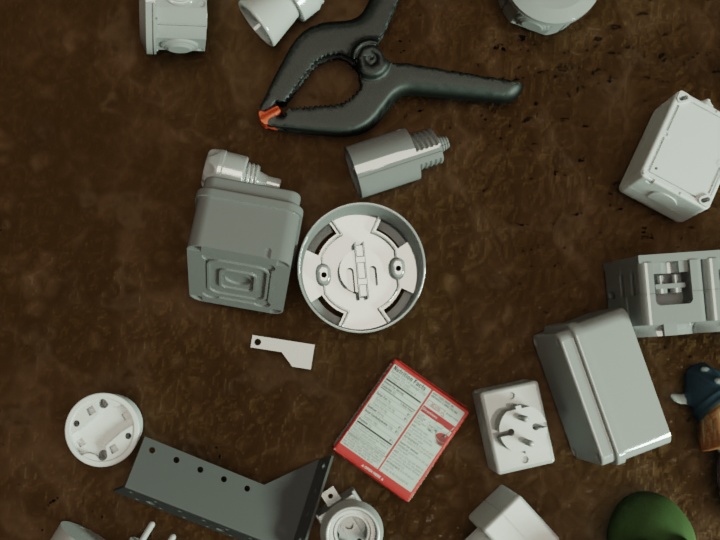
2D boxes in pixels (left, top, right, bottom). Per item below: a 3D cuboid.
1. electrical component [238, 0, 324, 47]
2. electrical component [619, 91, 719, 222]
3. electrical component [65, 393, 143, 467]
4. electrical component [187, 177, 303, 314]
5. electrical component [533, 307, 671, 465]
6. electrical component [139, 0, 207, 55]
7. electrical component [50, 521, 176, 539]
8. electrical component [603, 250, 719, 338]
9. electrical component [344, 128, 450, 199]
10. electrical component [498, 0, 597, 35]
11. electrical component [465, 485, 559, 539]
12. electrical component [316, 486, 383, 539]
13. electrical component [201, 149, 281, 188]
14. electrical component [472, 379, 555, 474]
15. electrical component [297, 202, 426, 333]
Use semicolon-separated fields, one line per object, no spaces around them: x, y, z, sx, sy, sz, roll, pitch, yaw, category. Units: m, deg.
-0.063;-0.213;0.862;0.055;0.045;0.045;-40;90;-6;electrical component
0.261;-0.095;0.875;0.062;0.061;0.096;28;77;-2;electrical component
-0.195;0.121;0.829;0.055;0.047;0.055;0;86;-4;electrical component
-0.087;-0.017;0.811;0.078;0.113;0.057;10;67;-3;electrical component
0.188;0.091;0.845;0.057;0.078;0.113;-19;88;-8;electrical component
-0.146;-0.208;0.839;0.051;0.080;0.080;0;86;-10;electrical component
-0.169;0.229;0.821;0.138;0.052;0.073;32;84;-2;electrical component
0.281;0.018;0.851;0.150;0.089;0.061;-4;87;-5;electrical component
0.033;-0.090;0.862;0.081;0.043;0.043;-19;88;-5;electrical component
0.153;-0.234;0.877;0.080;0.051;0.080;0;86;-4;electrical component
0.105;0.213;0.836;0.077;0.066;0.047;-43;90;-6;electrical component
-0.008;0.200;0.834;0.048;0.055;0.066;-32;89;-6;electrical component
-0.094;-0.074;0.856;0.061;0.035;0.035;14;85;-6;electrical component
0.123;0.123;0.838;0.047;0.077;0.065;-12;87;-5;electrical component
0.000;0.000;0.843;0.099;0.064;0.099;0;86;-4;electrical component
